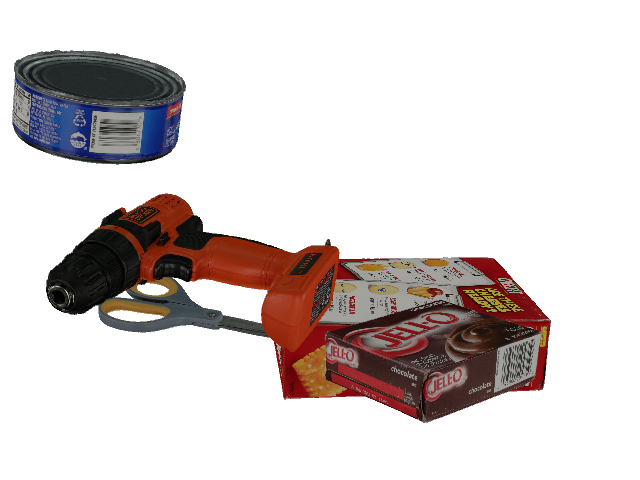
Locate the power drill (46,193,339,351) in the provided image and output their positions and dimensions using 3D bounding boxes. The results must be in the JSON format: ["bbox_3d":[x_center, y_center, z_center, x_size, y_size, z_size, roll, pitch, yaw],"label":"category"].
[{"bbox_3d":[-0.092,0.025,0.816,0.188,0.057,0.184,16,27,14],"label":"power drill"}]

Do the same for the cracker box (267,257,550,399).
[{"bbox_3d":[0.066,0.071,0.911,0.213,0.072,0.164,0,17,-7],"label":"cracker box"}]

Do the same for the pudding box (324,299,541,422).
[{"bbox_3d":[0.072,0.074,0.688,0.113,0.039,0.090,-9,18,-41],"label":"pudding box"}]

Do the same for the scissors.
[{"bbox_3d":[-0.111,0.064,1.032,0.201,0.016,0.096,3,33,-3],"label":"scissors"}]

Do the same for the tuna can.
[{"bbox_3d":[-0.113,-0.069,0.546,0.086,0.034,0.086,9,24,-4],"label":"tuna can"}]
